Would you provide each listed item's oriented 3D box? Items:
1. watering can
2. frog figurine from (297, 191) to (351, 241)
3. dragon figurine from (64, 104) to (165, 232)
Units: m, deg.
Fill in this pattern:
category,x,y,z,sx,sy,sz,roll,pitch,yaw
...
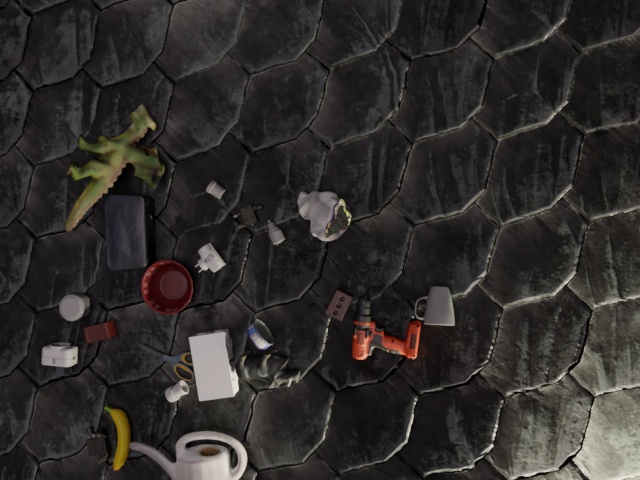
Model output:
category,x,y,z,sx,sy,sz,roll,pitch,yaw
watering can,-0.377,0.670,1.495,0.347,0.104,0.224,-5,90,7
frog figurine,0.004,-0.074,1.473,0.161,0.123,0.136,22,104,42
dragon figurine,-0.584,-0.208,1.511,0.243,0.121,0.415,6,76,3
